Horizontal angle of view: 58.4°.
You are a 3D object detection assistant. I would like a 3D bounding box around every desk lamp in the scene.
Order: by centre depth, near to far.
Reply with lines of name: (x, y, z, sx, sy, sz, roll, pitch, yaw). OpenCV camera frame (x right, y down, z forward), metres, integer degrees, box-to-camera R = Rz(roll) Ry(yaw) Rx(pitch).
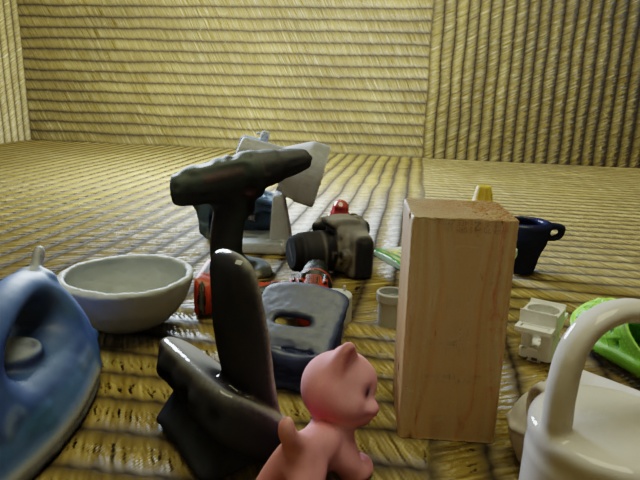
desk lamp: (-0.083, -0.085, 1.081, 0.203, 0.213, 0.118, 1, 15, -1)

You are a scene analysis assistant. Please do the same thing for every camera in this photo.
camera: (0.009, 0.003, 0.978, 0.137, 0.101, 0.142, -4, 16, -22)

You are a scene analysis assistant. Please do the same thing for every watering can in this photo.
watering can: (0.179, 0.130, 0.340, 0.101, 0.194, 0.172, -8, 18, -32)

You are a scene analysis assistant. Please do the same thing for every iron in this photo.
iron: (-0.269, 0.103, 0.495, 0.119, 0.141, 0.258, -1, 15, -10)

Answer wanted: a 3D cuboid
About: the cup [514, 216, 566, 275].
cup: (0.365, 0.011, 1.000, 0.118, 0.095, 0.091, 1, 15, -2)

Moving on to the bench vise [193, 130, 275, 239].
bench vise: (-0.167, -0.109, 1.147, 0.208, 0.220, 0.121, -4, 16, -19)

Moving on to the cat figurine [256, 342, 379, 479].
cat figurine: (0.004, 0.136, 0.448, 0.067, 0.118, 0.128, 11, 17, 30)

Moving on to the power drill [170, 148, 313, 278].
power drill: (-0.125, -0.045, 0.934, 0.230, 0.208, 0.075, -3, 16, -18)

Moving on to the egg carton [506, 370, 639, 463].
egg carton: (0.235, 0.164, 0.464, 0.107, 0.069, 0.149, -12, 20, -42)

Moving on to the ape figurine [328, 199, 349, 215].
ape figurine: (0.038, -0.035, 1.144, 0.077, 0.092, 0.076, 2, 15, 2)

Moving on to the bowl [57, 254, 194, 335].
bowl: (-0.245, 0.075, 0.732, 0.167, 0.075, 0.167, 2, 15, 0)

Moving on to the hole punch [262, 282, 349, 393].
hole punch: (-0.025, 0.103, 0.622, 0.108, 0.091, 0.101, 6, 16, 16)

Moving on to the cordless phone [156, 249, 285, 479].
cordless phone: (-0.083, 0.088, 0.487, 0.094, 0.185, 0.147, -11, 19, -39)
